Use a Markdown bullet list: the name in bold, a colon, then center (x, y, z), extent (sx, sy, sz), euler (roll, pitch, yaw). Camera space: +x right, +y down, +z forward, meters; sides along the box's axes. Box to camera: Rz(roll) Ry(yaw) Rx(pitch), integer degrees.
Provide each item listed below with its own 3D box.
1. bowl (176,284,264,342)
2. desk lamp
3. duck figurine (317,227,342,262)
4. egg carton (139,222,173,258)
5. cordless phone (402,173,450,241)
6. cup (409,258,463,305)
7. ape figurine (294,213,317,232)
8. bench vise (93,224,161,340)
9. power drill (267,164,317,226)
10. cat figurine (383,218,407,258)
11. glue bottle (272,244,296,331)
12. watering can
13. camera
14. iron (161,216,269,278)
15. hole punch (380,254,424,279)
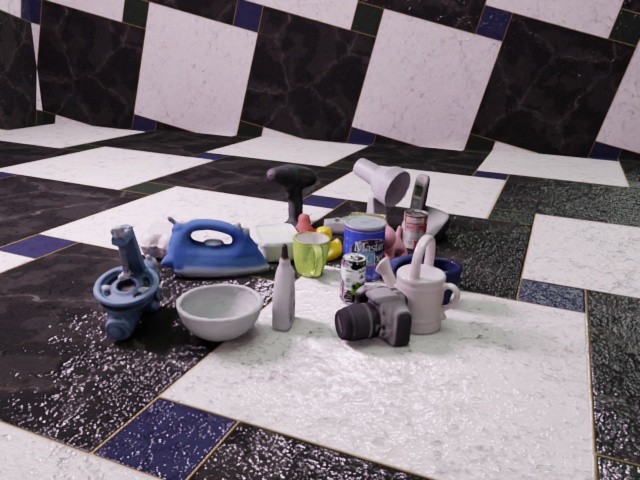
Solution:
- **bowl**: center (-0.192, 0.150, 1.108), extent (0.167, 0.075, 0.167), euler (2, 19, 0)
- **desk lamp**: center (0.168, -0.136, 1.754), extent (0.202, 0.214, 0.118), euler (19, 26, 40)
- **duck figurine**: center (0.014, 0.005, 1.527), extent (0.105, 0.086, 0.077), euler (-13, 24, -36)
- **egg carton**: center (-0.411, -0.001, 1.524), extent (0.107, 0.069, 0.150), euler (2, 19, 1)
- **cordless phone**: center (0.320, -0.097, 1.704), extent (0.094, 0.185, 0.147), euler (-12, 24, -35)
- **cup**: center (0.254, 0.095, 1.281), extent (0.117, 0.095, 0.092), euler (8, 20, 17)
- **ape figurine**: center (-0.042, -0.031, 1.616), extent (0.077, 0.092, 0.076), euler (9, 20, 19)
- **bench vise**: center (-0.380, 0.059, 1.127), extent (0.122, 0.220, 0.207), euler (-3, 20, -15)
- **power drill**: center (-0.086, -0.127, 1.711), extent (0.075, 0.208, 0.230), euler (12, 21, 26)
- **cat figurine**: center (0.181, -0.001, 1.514), extent (0.067, 0.118, 0.128), euler (17, 24, 37)
- **glue bottle**: center (-0.070, 0.090, 1.143), extent (0.037, 0.173, 0.078), euler (5, 20, 9)
- **watering can**: center (0.196, 0.082, 1.161), extent (0.172, 0.194, 0.101), euler (5, 20, 9)
- **camera**: center (0.095, 0.141, 1.124), extent (0.137, 0.101, 0.142), euler (-6, 21, -21)
- **iron**: center (-0.253, 0.009, 1.403), extent (0.258, 0.141, 0.118), euler (0, 19, -7)
- **hole punch**: center (0.209, 0.062, 1.378), extent (0.109, 0.091, 0.100), euler (-6, 21, -23)
